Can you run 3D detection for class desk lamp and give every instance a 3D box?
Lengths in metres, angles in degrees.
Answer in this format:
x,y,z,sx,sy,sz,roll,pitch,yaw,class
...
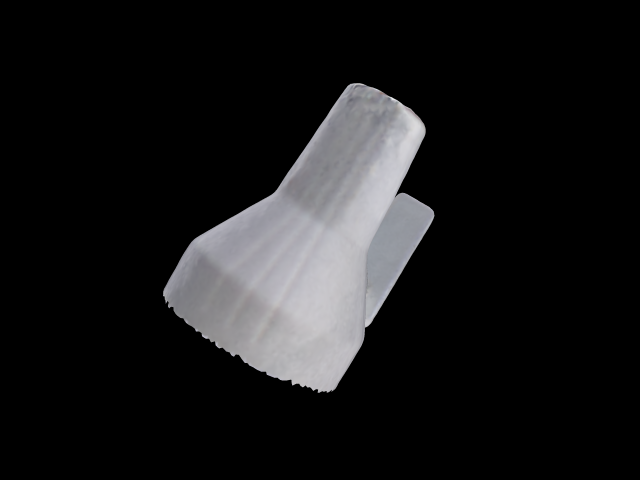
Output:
x,y,z,sx,sy,sz,roll,pitch,yaw,class
0.004,0.001,0.400,0.118,0.213,0.203,30,75,10,desk lamp
